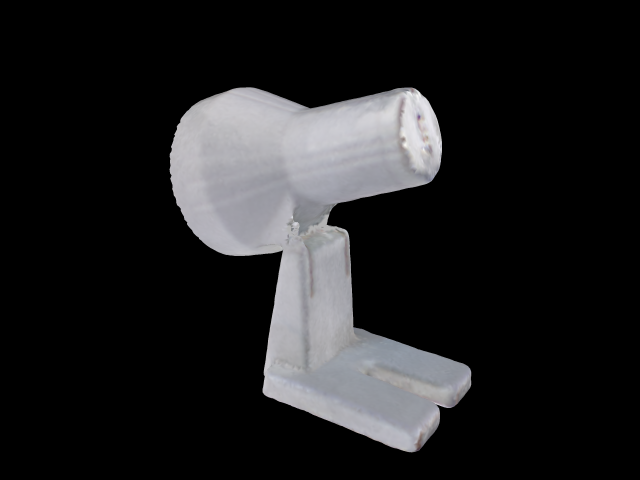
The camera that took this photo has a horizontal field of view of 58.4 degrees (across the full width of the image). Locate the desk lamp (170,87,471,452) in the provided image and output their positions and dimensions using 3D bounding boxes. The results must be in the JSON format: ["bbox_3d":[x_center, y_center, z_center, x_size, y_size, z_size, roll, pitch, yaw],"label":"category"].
[{"bbox_3d":[0.004,0.001,0.400,0.202,0.214,0.118,12,23,31],"label":"desk lamp"}]
